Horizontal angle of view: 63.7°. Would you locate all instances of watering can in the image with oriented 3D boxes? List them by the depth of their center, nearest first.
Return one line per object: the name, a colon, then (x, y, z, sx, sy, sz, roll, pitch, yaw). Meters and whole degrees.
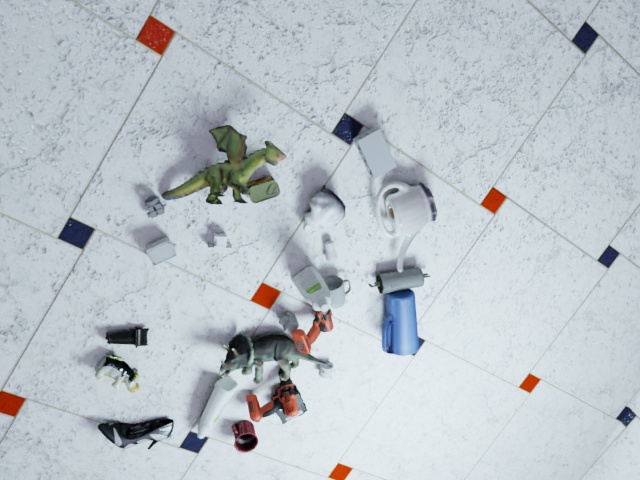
watering can: (0.321, -0.066, 1.863, 0.225, 0.105, 0.342, -23, 112, -8)

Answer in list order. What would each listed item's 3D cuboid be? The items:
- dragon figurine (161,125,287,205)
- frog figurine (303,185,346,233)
dragon figurine: (-0.309, -0.241, 1.627, 0.410, 0.121, 0.245, 1, 81, 11)
frog figurine: (0.005, -0.089, 1.765, 0.160, 0.124, 0.135, -45, 134, -9)
